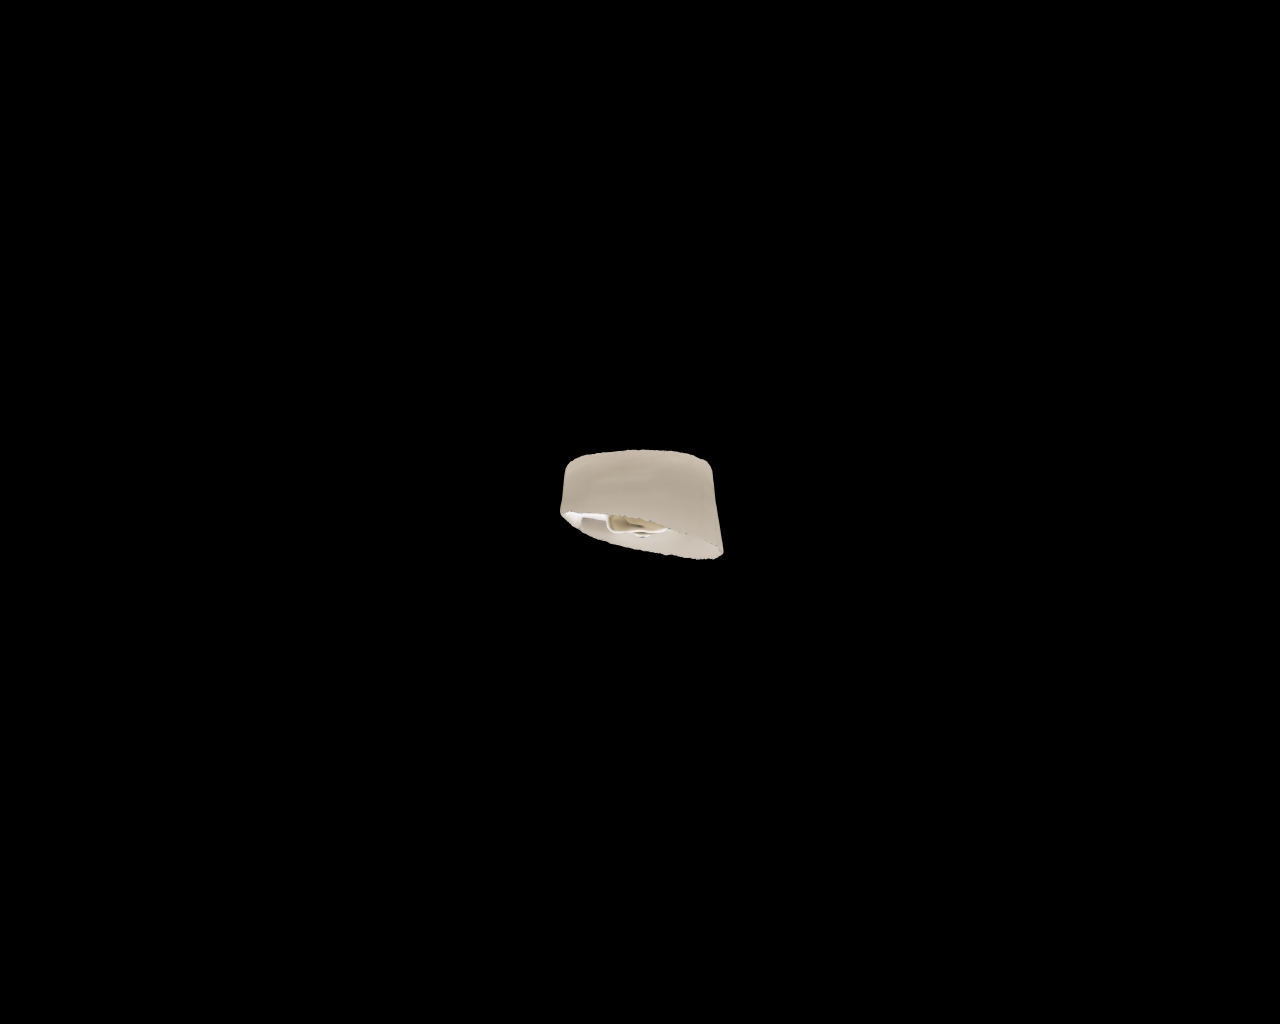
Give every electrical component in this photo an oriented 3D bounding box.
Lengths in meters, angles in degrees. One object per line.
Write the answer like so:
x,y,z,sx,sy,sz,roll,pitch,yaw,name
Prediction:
0.001,-0.003,0.650,0.099,0.064,0.099,0,-14,0,electrical component
